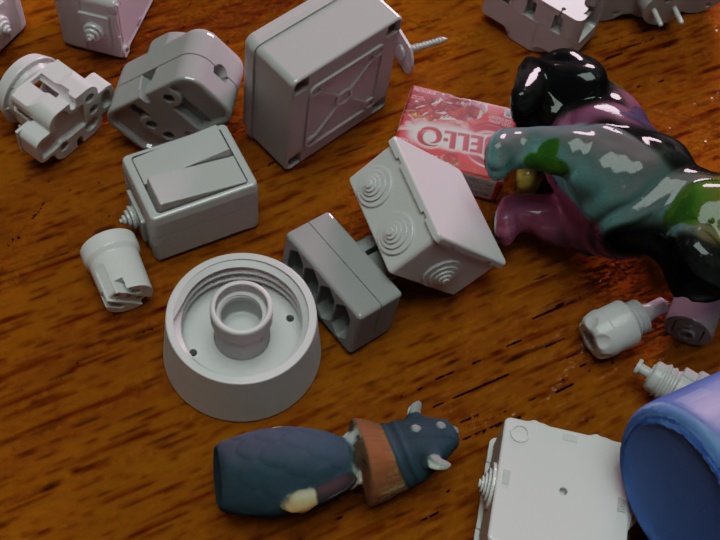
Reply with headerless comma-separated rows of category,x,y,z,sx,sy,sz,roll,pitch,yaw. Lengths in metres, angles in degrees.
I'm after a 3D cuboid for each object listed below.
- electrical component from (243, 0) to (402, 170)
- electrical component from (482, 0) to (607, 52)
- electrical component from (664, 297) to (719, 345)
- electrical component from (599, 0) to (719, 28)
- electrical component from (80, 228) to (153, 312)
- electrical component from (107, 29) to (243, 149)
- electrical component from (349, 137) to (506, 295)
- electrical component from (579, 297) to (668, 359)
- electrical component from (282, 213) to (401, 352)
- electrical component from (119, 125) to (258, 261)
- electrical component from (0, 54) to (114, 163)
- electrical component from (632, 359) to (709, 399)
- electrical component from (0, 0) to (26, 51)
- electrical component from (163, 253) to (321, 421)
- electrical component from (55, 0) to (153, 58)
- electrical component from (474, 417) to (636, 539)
electrical component,-0.030,-0.146,0.807,0.109,0.108,0.056,-36,71,-24
electrical component,0.153,-0.222,0.901,0.089,0.055,0.050,35,62,16
electrical component,0.243,0.020,0.769,0.044,0.044,0.065,25,64,10
electrical component,0.254,-0.236,0.921,0.138,0.052,0.073,-7,59,-10
electrical component,-0.167,0.001,0.744,0.040,0.040,0.046,-20,67,-17
electrical component,-0.136,-0.136,0.800,0.095,0.054,0.059,-16,50,35
electrical component,0.046,-0.035,0.755,0.048,0.100,0.099,-37,59,25
electrical component,0.187,0.036,0.753,0.061,0.035,0.035,-24,63,-10
electrical component,0.000,0.000,0.755,0.076,0.047,0.083,-30,65,-27
electrical component,-0.127,-0.056,0.769,0.096,0.061,0.061,-21,63,-17
electrical component,-0.233,-0.125,0.805,0.057,0.058,0.078,36,63,13
electrical component,0.221,0.085,0.726,0.078,0.040,0.040,31,61,14
electrical component,-0.309,-0.214,0.849,0.096,0.061,0.061,27,60,11
electrical component,-0.078,0.039,0.715,0.108,0.060,0.108,2,58,-4
electrical component,-0.208,-0.220,0.863,0.061,0.061,0.096,15,58,4
electrical component,0.122,0.146,0.674,0.100,0.048,0.099,13,58,2
